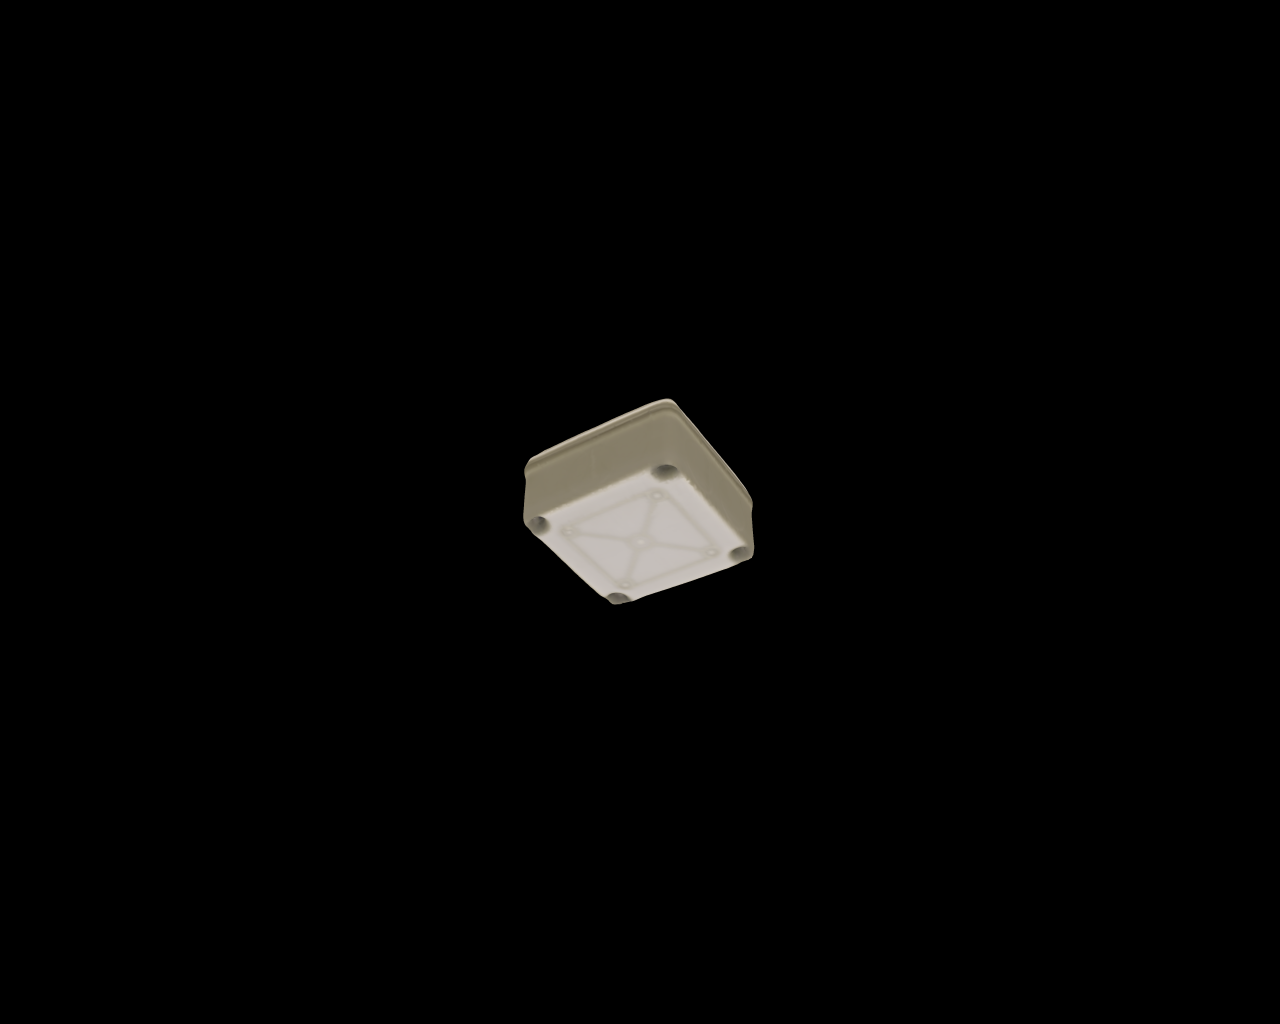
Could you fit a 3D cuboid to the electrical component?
[{"bbox_3d":[0.001,-0.003,0.650,0.108,0.056,0.108,-22,-45,24],"label":"electrical component"}]
